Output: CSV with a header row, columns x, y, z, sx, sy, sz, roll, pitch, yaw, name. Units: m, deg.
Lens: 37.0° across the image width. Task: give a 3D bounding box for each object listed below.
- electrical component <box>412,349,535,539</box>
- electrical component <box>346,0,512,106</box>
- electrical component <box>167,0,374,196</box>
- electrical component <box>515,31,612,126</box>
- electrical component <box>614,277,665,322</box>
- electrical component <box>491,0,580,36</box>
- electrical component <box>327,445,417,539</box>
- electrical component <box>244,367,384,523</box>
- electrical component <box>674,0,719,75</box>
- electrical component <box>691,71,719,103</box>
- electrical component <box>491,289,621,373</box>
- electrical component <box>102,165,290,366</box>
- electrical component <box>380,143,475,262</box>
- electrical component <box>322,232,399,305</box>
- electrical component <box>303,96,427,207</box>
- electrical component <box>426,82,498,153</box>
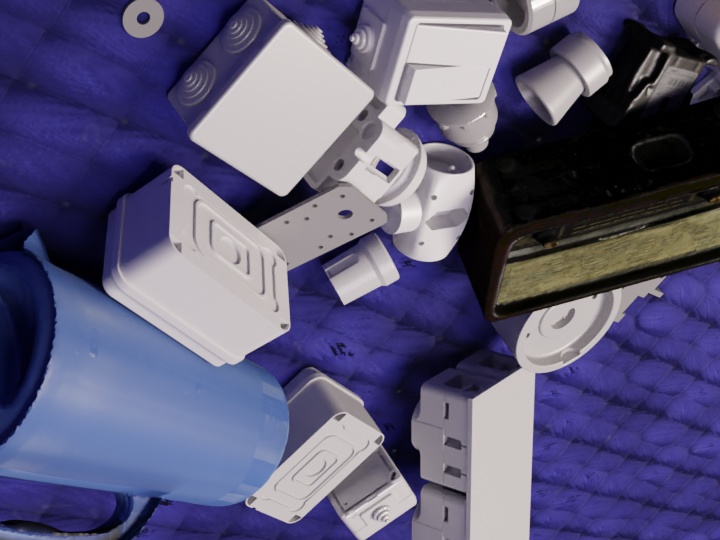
x,y,z,sx,sy,sz,roll,pitch,yaw,name
0.100,0.175,0.952,0.105,0.060,0.186,-22,117,-49,electrical component
0.039,-0.141,0.678,0.096,0.061,0.061,-7,131,-32,electrical component
-0.055,-0.106,0.651,0.099,0.048,0.100,-47,139,10,electrical component
0.146,-0.138,0.771,0.055,0.045,0.045,-39,140,0,electrical component
0.233,0.011,0.976,0.081,0.042,0.063,18,118,-44,electrical component
0.120,-0.220,0.670,0.074,0.052,0.138,-27,138,-13,electrical component
0.004,0.184,0.924,0.062,0.096,0.061,-34,140,-5,electrical component
-0.048,0.143,0.878,0.113,0.057,0.078,-44,139,6,electrical component
0.291,-0.183,0.824,0.053,0.059,0.095,-45,139,8,electrical component
0.349,-0.145,0.900,0.150,0.061,0.089,-40,140,2,electrical component
0.162,0.028,0.924,0.108,0.060,0.108,-20,136,-20,electrical component
-0.102,0.000,0.675,0.057,0.078,0.113,-30,133,23,electrical component
0.037,-0.047,0.777,0.079,0.043,0.077,-10,132,-29,electrical component
0.000,0.000,0.797,0.046,0.040,0.040,-30,139,-3,electrical component
0.007,-0.077,0.718,0.078,0.058,0.057,-49,136,12,electrical component
0.075,-0.106,0.751,0.048,0.048,0.062,-36,147,-3,electrical component
